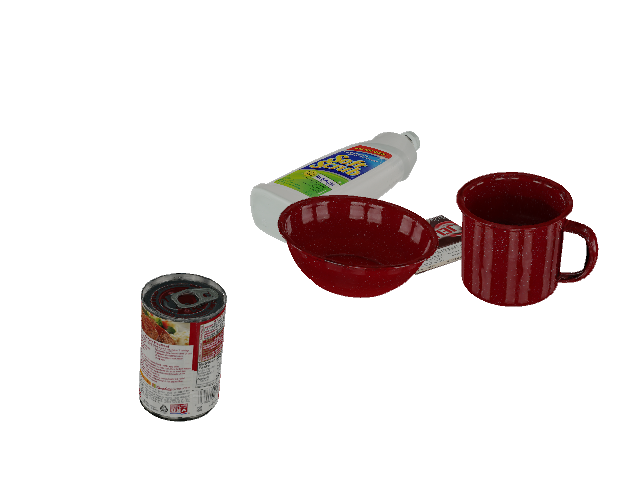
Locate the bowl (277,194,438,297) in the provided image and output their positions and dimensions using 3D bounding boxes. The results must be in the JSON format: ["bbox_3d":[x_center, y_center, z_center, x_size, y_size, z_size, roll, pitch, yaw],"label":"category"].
[{"bbox_3d":[0.035,0.011,1.072,0.162,0.055,0.162,6,27,-3],"label":"bowl"}]

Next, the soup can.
[{"bbox_3d":[-0.113,0.087,0.867,0.068,0.102,0.068,5,29,-3],"label":"soup can"}]

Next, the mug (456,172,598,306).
[{"bbox_3d":[0.169,0.003,0.875,0.117,0.081,0.093,11,34,21],"label":"mug"}]

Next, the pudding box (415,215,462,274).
[{"bbox_3d":[0.164,0.005,1.605,0.113,0.039,0.090,-19,29,-23],"label":"pudding box"}]

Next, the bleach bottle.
[{"bbox_3d":[0.033,-0.080,1.353,0.103,0.068,0.250,25,43,34],"label":"bleach bottle"}]
